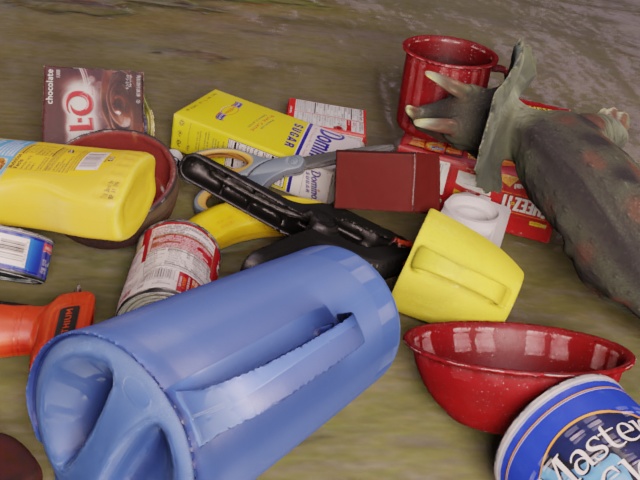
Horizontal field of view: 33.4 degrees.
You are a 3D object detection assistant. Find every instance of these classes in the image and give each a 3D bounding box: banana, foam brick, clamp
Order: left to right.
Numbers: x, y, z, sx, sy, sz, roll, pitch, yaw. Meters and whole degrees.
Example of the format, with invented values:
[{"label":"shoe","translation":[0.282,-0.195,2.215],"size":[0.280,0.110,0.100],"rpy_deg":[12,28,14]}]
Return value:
[{"label":"banana","translation":[-0.056,-0.008,0.930],"size":[0.197,0.037,0.070],"rpy_deg":[-18,59,-39]},{"label":"clamp","translation":[-0.006,0.001,0.873],"size":[0.209,0.036,0.165],"rpy_deg":[17,26,-28]},{"label":"foam brick","translation":[0.057,-0.050,0.907],"size":[0.078,0.051,0.052],"rpy_deg":[4,2,29]}]

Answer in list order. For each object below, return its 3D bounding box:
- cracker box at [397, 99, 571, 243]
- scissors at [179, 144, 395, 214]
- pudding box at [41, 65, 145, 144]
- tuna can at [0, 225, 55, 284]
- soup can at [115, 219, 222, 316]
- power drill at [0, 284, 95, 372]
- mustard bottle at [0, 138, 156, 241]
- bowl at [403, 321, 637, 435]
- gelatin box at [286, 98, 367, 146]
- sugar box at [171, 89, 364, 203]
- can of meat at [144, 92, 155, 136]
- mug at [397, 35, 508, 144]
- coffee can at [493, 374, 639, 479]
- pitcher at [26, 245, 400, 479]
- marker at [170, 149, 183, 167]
[{"label":"cracker box","translation":[0.170,-0.088,1.108],"size":[0.164,0.072,0.213],"rpy_deg":[14,29,7]},{"label":"scissors","translation":[-0.032,-0.055,0.983],"size":[0.202,0.016,0.096],"rpy_deg":[1,49,4]},{"label":"pudding box","translation":[-0.205,-0.097,0.961],"size":[0.090,0.113,0.039],"rpy_deg":[1,-14,-17]},{"label":"tuna can","translation":[-0.242,0.009,0.788],"size":[0.086,0.034,0.086],"rpy_deg":[9,-9,1]},{"label":"soup can","translation":[-0.111,0.038,0.792],"size":[0.068,0.068,0.102],"rpy_deg":[9,30,-4]},{"label":"power drill","translation":[-0.245,0.076,0.688],"size":[0.187,0.057,0.184],"rpy_deg":[7,29,-7]},{"label":"mustard bottle","translation":[-0.228,-0.044,0.810],"size":[0.192,0.058,0.096],"rpy_deg":[7,29,7]},{"label":"bowl","translation":[0.137,0.099,0.754],"size":[0.162,0.055,0.162],"rpy_deg":[3,8,-1]},{"label":"gelatin box","translation":[0.006,-0.121,1.150],"size":[0.089,0.030,0.073],"rpy_deg":[10,28,-4]},{"label":"sugar box","translation":[-0.052,-0.095,1.069],"size":[0.176,0.048,0.093],"rpy_deg":[19,30,15]},{"label":"can of meat","translation":[-0.212,-0.115,1.036],"size":[0.083,0.057,0.102],"rpy_deg":[-2,32,-20]},{"label":"mug","translation":[0.131,-0.145,1.034],"size":[0.117,0.081,0.093],"rpy_deg":[-1,29,-16]},{"label":"coffee can","translation":[0.186,0.163,0.641],"size":[0.102,0.103,0.140],"rpy_deg":[-6,34,-28]},{"label":"pitcher","translation":[-0.045,0.081,0.671],"size":[0.149,0.145,0.242],"rpy_deg":[28,30,27]},{"label":"marker","translation":[-0.142,-0.050,0.985],"size":[0.020,0.020,0.121],"rpy_deg":[9,29,-5]}]
